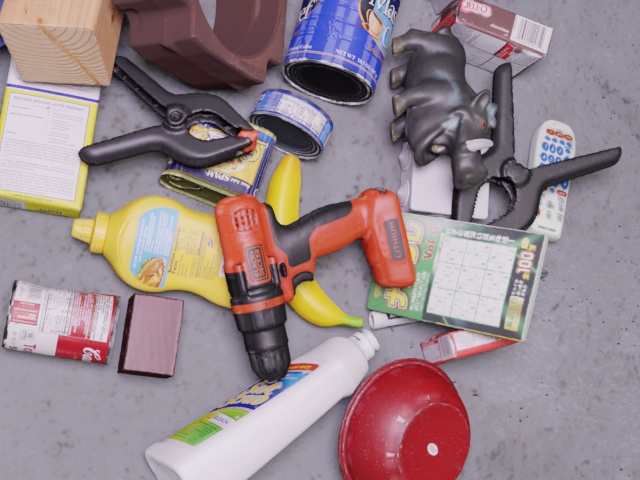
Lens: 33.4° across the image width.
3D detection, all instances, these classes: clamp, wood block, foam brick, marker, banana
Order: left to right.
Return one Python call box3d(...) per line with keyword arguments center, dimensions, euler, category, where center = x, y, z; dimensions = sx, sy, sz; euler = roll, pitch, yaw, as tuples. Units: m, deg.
box3d(center=(-0.237, -0.263, 1.035), dimensions=(0.090, 0.091, 0.206), euler=(4, 64, 2), category="wood block")
box3d(center=(-0.167, 0.095, 1.052), dimensions=(0.051, 0.053, 0.078), euler=(10, 78, -13), category="foam brick")
box3d(center=(-0.150, -0.106, 1.046), dimensions=(0.171, 0.039, 0.120), euler=(19, 74, 5), category="clamp")
box3d(center=(-0.022, 0.011, 1.114), dimensions=(0.069, 0.037, 0.198), euler=(-20, 87, -21), category="banana")
box3d(center=(0.112, 0.079, 1.147), dimensions=(0.121, 0.020, 0.020), euler=(-7, 82, -16), category="marker")
box3d(center=(0.199, -0.079, 1.135), dimensions=(0.164, 0.036, 0.210), euler=(44, 77, 4), category="clamp")

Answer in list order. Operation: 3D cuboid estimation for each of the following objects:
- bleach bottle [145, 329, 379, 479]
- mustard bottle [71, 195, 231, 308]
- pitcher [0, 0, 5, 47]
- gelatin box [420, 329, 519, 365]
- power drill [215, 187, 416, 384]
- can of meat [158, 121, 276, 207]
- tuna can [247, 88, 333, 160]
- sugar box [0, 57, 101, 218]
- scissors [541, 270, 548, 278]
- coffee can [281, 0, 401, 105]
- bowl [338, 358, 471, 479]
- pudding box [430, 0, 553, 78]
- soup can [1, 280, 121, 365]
box3d(center=(-0.046, 0.167, 1.059), dimensions=(0.250, 0.103, 0.068), euler=(-34, 105, -26), category="bleach bottle")
box3d(center=(-0.152, 0.007, 1.067), dimensions=(0.191, 0.058, 0.096), euler=(12, 94, -13), category="mustard bottle")
box3d(center=(-0.358, -0.313, 1.035), dimensions=(0.149, 0.145, 0.243), euler=(33, 64, -50), category="pitcher")
box3d(center=(0.155, 0.107, 1.117), dimensions=(0.073, 0.089, 0.030), euler=(-11, 81, -17), category="gelatin box")
box3d(center=(-0.002, 0.032, 1.050), dimensions=(0.187, 0.057, 0.184), euler=(-14, 96, -22), category="power drill")
box3d(center=(-0.104, -0.082, 1.098), dimensions=(0.102, 0.057, 0.084), euler=(21, 74, -11), category="can of meat")
box3d(center=(-0.030, -0.120, 1.109), dimensions=(0.086, 0.086, 0.033), euler=(28, 72, -9), category="tuna can")
box3d(center=(-0.271, -0.117, 1.065), dimensions=(0.093, 0.048, 0.176), euler=(10, 75, -13), category="sugar box")
box3d(center=(0.150, 0.044, 1.164), dimensions=(0.201, 0.016, 0.096), euler=(21, 73, -10), category="scissors")
box3d(center=(0.027, -0.228, 1.133), dimensions=(0.102, 0.103, 0.140), euler=(19, 76, -11), category="coffee can")
box3d(center=(0.099, 0.203, 1.074), dimensions=(0.161, 0.055, 0.162), euler=(-4, 97, -33), category="bowl")
box3d(center=(0.186, -0.224, 1.182), dimensions=(0.113, 0.090, 0.039), euler=(20, 77, -12), category="pudding box")
box3d(center=(-0.248, 0.079, 1.025), dimensions=(0.102, 0.069, 0.068), euler=(11, 78, -13), category="soup can")
